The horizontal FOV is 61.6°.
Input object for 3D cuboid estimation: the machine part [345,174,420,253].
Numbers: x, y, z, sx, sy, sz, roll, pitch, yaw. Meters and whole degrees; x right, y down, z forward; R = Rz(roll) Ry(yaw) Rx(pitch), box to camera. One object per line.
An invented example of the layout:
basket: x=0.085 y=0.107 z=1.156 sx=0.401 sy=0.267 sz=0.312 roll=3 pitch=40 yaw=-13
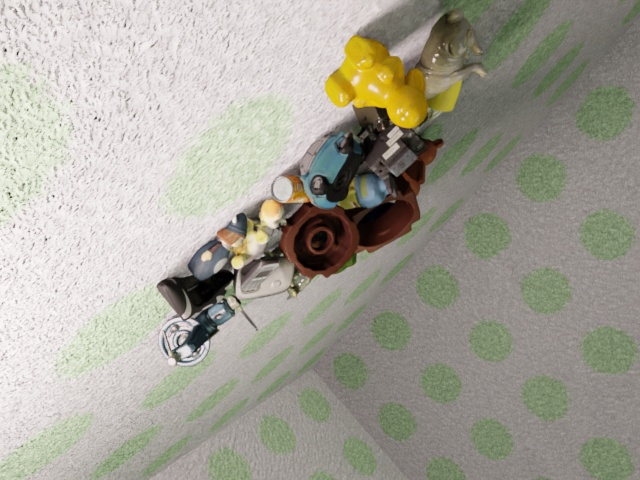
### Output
machine part: x=0.145 y=-0.069 z=1.368 sx=0.201 sy=0.087 sz=0.201 roll=-29 pitch=148 yaw=2

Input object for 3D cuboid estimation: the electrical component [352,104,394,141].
electrical component: x=0.109 y=-0.254 z=1.047 sx=0.045 sy=0.102 sz=0.078 roll=-28 pitch=-178 yaw=-30

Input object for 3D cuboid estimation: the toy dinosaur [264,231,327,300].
toy dinosaur: x=-0.039 y=0.047 z=1.438 sx=0.192 sy=0.131 sz=0.404 roll=-39 pitch=170 yaw=-14

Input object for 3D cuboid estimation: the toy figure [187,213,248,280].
toy figure: x=-0.194 y=0.012 z=1.062 sx=0.154 sy=0.057 sz=0.064 roll=-45 pitch=-157 yaw=0

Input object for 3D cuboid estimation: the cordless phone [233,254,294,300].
cordless phone: x=-0.110 y=0.067 z=1.210 sx=0.146 sy=0.089 sz=0.184 roll=-8 pitch=163 yaw=-30

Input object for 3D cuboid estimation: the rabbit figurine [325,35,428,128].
rabbit figurine: x=0.117 y=-0.251 z=0.924 sx=0.162 sy=0.173 sz=0.121 roll=-12 pitch=141 yaw=-54

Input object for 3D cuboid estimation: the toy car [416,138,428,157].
toy car: x=0.185 y=-0.196 z=1.370 sx=0.202 sy=0.053 sz=0.089 roll=-31 pitch=-176 yaw=-1

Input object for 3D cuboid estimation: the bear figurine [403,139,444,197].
bear figurine: x=0.255 y=-0.217 z=1.503 sx=0.132 sy=0.120 sz=0.196 roll=31 pitch=77 yaw=-33

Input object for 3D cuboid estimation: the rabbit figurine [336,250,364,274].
rabbit figurine: x=0.068 y=0.017 z=1.532 sx=0.170 sy=0.121 sz=0.159 roll=-36 pitch=174 yaw=34

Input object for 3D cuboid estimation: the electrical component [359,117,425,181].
electrical component: x=0.140 y=-0.189 z=1.084 sx=0.115 sy=0.134 sz=0.058 roll=-43 pitch=133 yaw=18

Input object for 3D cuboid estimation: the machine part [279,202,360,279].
machine part: x=-0.002 y=-0.004 z=1.180 sx=0.179 sy=0.056 sz=0.179 roll=-8 pitch=112 yaw=-20

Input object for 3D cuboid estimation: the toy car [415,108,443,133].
toy car: x=0.249 y=-0.307 z=1.315 sx=0.202 sy=0.056 sz=0.073 roll=-40 pitch=164 yaw=-11

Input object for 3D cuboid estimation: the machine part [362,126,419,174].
machine part: x=0.148 y=-0.223 z=1.247 sx=0.243 sy=0.079 sz=0.079 roll=-51 pitch=163 yaw=25

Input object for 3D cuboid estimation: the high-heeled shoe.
high-heeled shoe: x=-0.243 y=0.091 z=1.099 sx=0.145 sy=0.086 sz=0.248 roll=-40 pitch=170 yaw=-14

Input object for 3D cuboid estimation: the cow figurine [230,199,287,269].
cow figurine: x=-0.124 y=-0.018 z=1.128 sx=0.167 sy=0.068 sz=0.098 roll=-45 pitch=170 yaw=19

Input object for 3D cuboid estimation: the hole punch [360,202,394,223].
hole punch: x=0.141 y=-0.102 z=1.563 sx=0.142 sy=0.092 sz=0.116 roll=-45 pitch=-165 yaw=-6

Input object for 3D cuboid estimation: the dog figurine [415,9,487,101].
dog figurine: x=0.217 y=-0.351 z=1.077 sx=0.191 sy=0.121 sz=0.172 roll=-28 pitch=132 yaw=9

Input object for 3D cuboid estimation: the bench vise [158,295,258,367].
bench vise: x=-0.277 y=0.214 z=1.210 sx=0.224 sy=0.128 sz=0.240 roll=-24 pitch=-172 yaw=7

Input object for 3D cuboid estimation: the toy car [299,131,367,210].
toy car: x=0.014 y=-0.148 z=1.062 sx=0.109 sy=0.103 sz=0.161 roll=5 pitch=115 yaw=-60

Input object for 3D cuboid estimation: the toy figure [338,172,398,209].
toy figure: x=0.084 y=-0.113 z=1.234 sx=0.180 sy=0.089 sz=0.082 roll=-12 pitch=138 yaw=19
